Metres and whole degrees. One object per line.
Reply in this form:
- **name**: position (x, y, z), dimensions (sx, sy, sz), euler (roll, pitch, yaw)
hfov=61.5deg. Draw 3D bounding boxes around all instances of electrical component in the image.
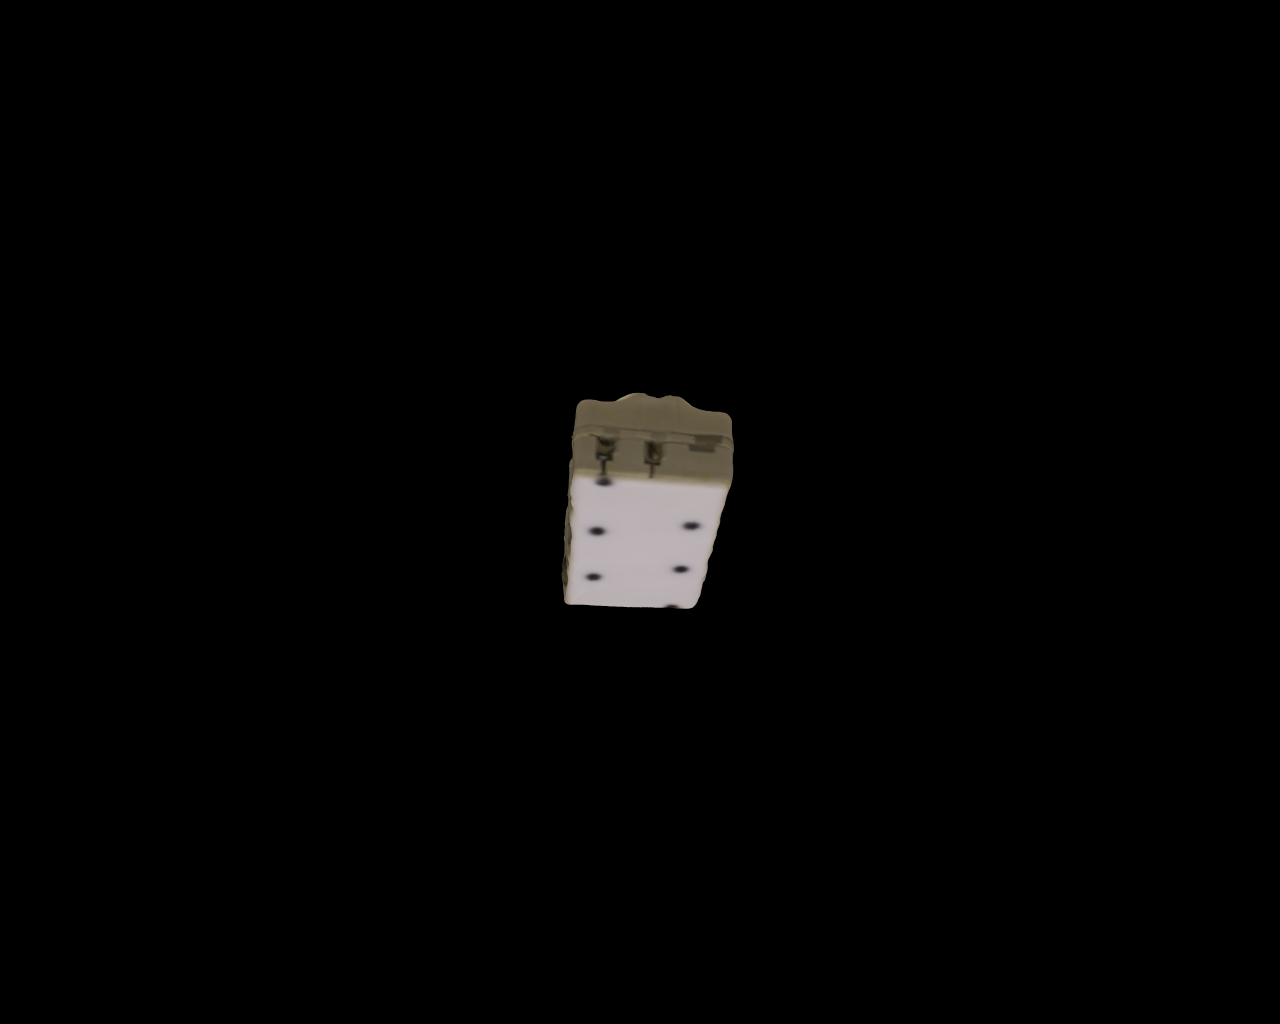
- **electrical component**: position (0.001, -0.003, 0.650), dimensions (0.089, 0.062, 0.150), euler (3, -33, -5)
